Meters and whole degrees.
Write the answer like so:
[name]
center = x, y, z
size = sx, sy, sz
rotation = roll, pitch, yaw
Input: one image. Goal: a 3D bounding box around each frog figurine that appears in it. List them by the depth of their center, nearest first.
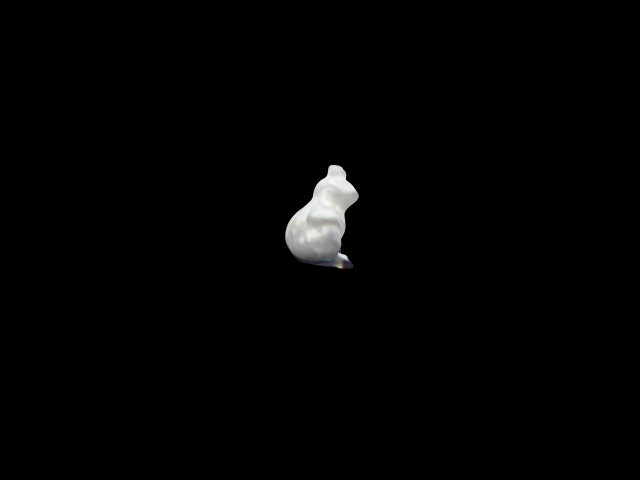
[frog figurine]
center = 0.003, -0.043, 0.850
size = 0.123, 0.158, 0.139
rotation = 1, 13, 2
